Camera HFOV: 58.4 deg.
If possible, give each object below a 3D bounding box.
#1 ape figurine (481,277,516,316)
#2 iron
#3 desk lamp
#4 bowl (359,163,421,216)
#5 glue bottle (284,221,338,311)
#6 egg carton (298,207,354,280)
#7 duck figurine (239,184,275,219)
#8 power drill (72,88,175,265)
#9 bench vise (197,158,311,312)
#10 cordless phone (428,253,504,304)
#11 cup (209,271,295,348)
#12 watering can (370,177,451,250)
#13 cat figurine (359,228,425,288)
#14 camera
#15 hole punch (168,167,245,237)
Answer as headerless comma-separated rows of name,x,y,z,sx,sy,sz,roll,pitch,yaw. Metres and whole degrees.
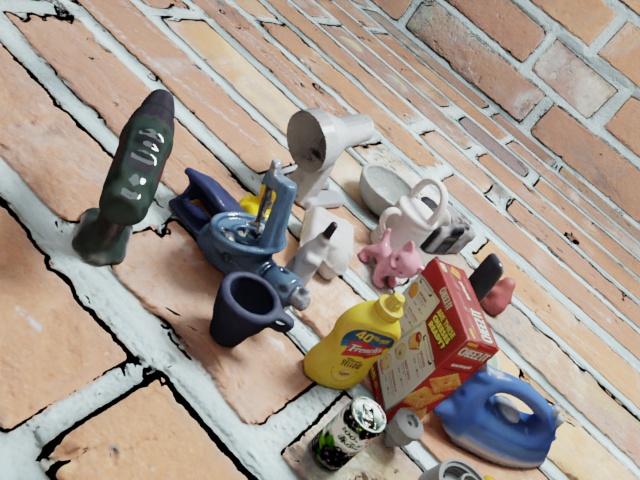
ape figurine,0.408,0.120,1.297,0.078,0.092,0.076,33,32,-6
iron,0.313,0.283,0.945,0.259,0.141,0.118,29,32,-13
desk lamp,0.008,-0.170,1.164,0.204,0.213,0.117,-10,55,-50
bowl,0.153,-0.102,1.351,0.168,0.074,0.167,26,33,-18
glue bottle,-0.021,0.034,0.910,0.037,0.173,0.078,28,33,-14
egg carton,0.010,0.004,1.078,0.107,0.069,0.150,27,33,-15
duck figurine,-0.100,-0.073,1.054,0.077,0.086,0.105,44,32,12
power drill,-0.263,-0.077,0.783,0.076,0.208,0.229,22,35,-23
bench vise,-0.071,0.000,0.861,0.207,0.219,0.122,38,32,2
cordless phone,0.287,0.075,1.149,0.094,0.185,0.147,11,40,-35
cup,-0.103,0.112,0.804,0.118,0.095,0.091,31,32,-9
watering can,0.205,-0.050,1.220,0.100,0.194,0.173,48,33,18
cat figurine,0.150,0.035,1.130,0.067,0.117,0.127,6,43,-40
camera,0.293,-0.045,1.390,0.144,0.100,0.136,2,45,-43
hole punch,-0.182,-0.069,0.964,0.108,0.091,0.101,46,33,14
